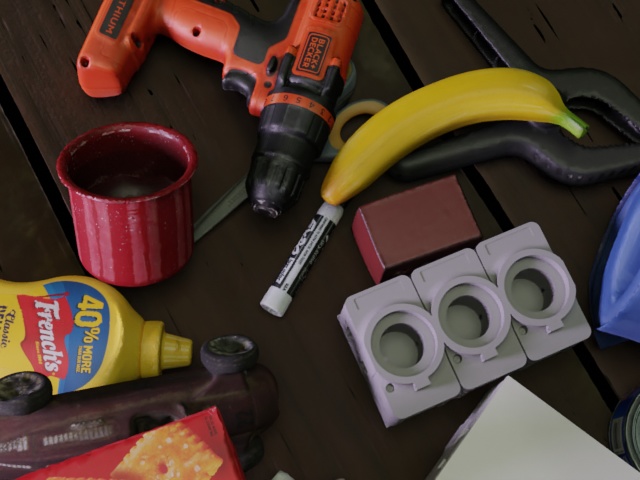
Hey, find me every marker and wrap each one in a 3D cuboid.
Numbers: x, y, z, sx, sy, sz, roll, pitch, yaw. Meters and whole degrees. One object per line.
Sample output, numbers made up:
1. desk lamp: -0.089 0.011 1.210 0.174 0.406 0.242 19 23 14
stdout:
1. marker: -0.005 0.001 0.779 0.020 0.020 0.121 30 75 5

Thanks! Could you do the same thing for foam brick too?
1. foam brick: 0.069 -0.006 0.768 0.078 0.053 0.051 -19 76 -8

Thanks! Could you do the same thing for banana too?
1. banana: 0.089 -0.082 0.765 0.198 0.037 0.069 -16 60 0

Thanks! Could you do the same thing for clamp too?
1. clamp: 0.159 -0.087 0.805 0.210 0.036 0.164 24 76 7

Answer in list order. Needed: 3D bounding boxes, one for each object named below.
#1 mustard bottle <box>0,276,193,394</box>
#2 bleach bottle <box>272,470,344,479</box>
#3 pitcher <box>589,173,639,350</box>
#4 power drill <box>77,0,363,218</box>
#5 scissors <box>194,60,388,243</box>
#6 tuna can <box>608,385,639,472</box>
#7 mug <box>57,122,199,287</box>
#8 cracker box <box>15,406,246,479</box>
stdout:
1. mustard bottle: -0.183 0.071 0.727 0.191 0.058 0.096 4 64 -3
2. bleach bottle: 0.071 0.231 0.698 0.251 0.068 0.102 35 74 9
3. pitcher: 0.322 0.034 0.730 0.243 0.149 0.145 22 69 -1
4. power drill: -0.076 -0.119 0.779 0.187 0.057 0.184 17 68 5
5. scissors: -0.018 -0.051 0.792 0.096 0.016 0.201 28 74 10
6. tuna can: 0.249 0.139 0.748 0.086 0.034 0.086 1 74 -3
7. mug: -0.136 -0.028 0.738 0.093 0.081 0.117 -29 49 -32
8. cracker box: -0.142 0.177 0.609 0.213 0.164 0.072 -18 68 -7
